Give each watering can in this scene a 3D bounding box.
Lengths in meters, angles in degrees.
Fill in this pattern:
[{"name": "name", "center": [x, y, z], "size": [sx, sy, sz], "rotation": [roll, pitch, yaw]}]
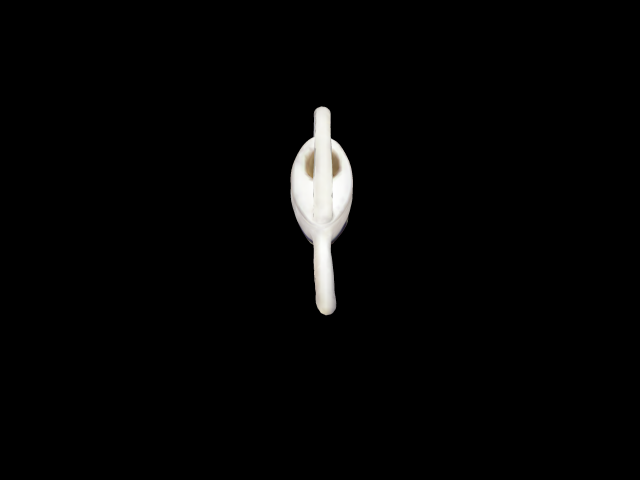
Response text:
[{"name": "watering can", "center": [0.003, -0.043, 0.850], "size": [0.104, 0.352, 0.221], "rotation": [0, -16, 0]}]
